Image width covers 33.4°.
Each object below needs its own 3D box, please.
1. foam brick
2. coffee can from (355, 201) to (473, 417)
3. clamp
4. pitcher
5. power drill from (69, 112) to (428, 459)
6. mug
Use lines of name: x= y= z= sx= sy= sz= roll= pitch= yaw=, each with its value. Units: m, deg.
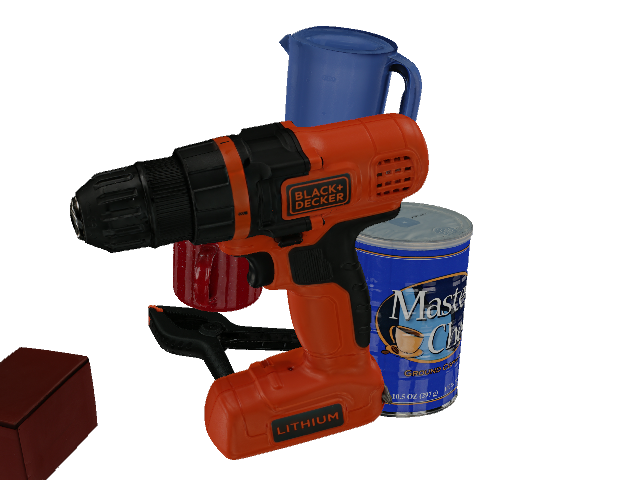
foam brick: x=-0.181 y=0.108 z=0.653 sx=0.053 sy=0.051 sz=0.078 roll=7 pitch=27 yaw=21
coffee can: x=0.061 y=0.051 z=0.826 sx=0.103 sy=0.140 sz=0.103 roll=2 pitch=18 yaw=-1
clamp: x=-0.129 y=0.122 z=1.259 sx=0.210 sy=0.036 sz=0.164 roll=14 pitch=24 yaw=24
pitcher: x=0.024 y=-0.136 z=1.326 sx=0.144 sy=0.243 sz=0.149 roll=-3 pitch=25 yaw=-22
power drill: x=-0.031 y=0.028 z=0.572 sx=0.184 sy=0.188 sz=0.057 roll=-11 pitch=36 yaw=-15
mug: x=-0.092 y=0.017 z=0.947 sx=0.093 sy=0.081 sz=0.117 roll=6 pitch=25 yaw=3
